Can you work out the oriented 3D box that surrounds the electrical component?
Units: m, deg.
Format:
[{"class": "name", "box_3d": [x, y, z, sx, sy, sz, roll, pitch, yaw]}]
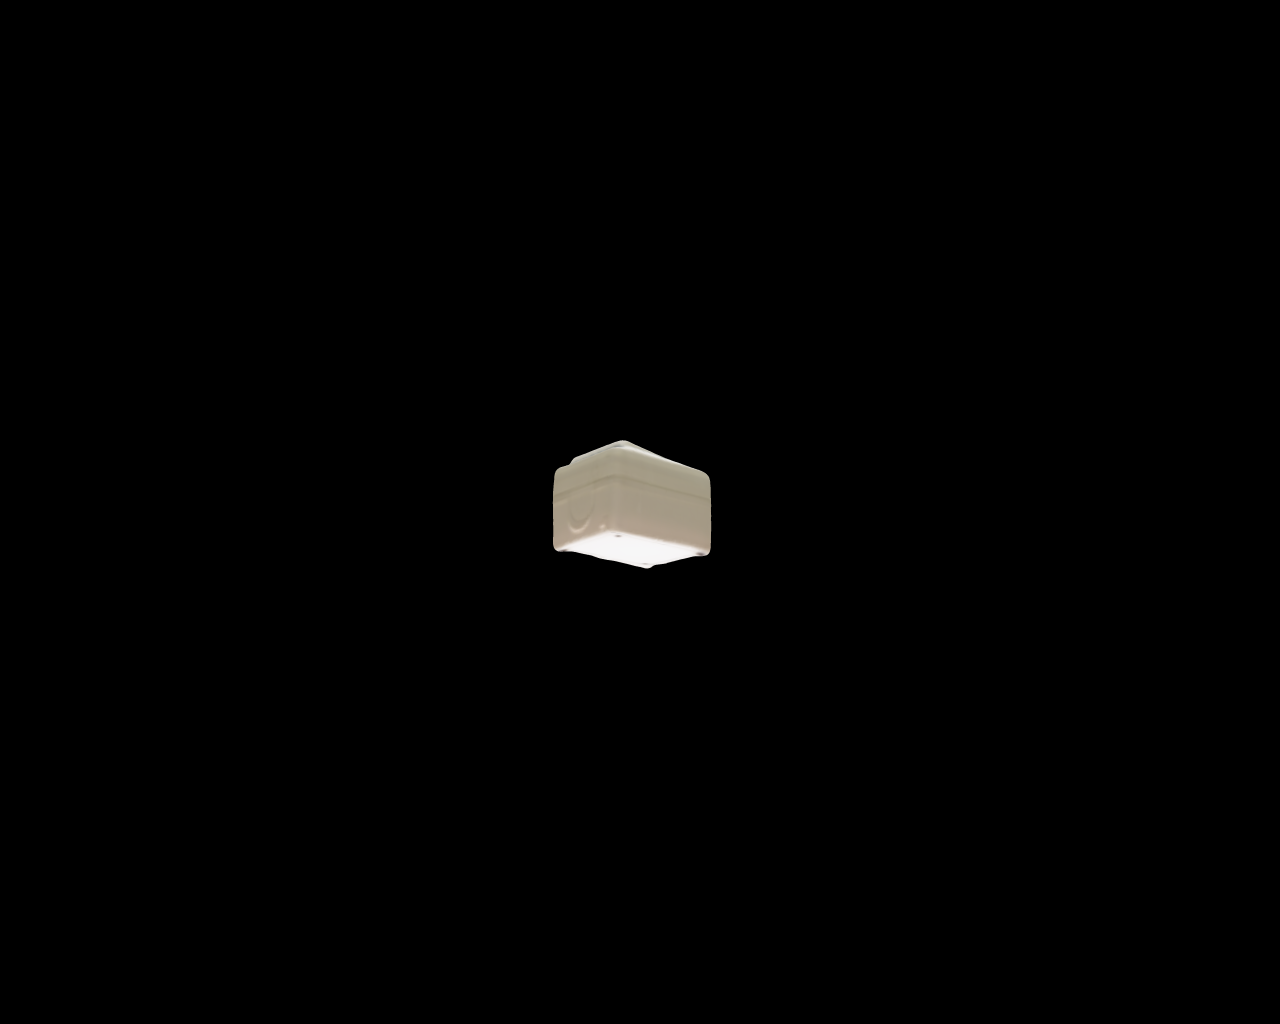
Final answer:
[{"class": "electrical component", "box_3d": [0.001, -0.003, 0.650, 0.096, 0.061, 0.061, 14, -22, -40]}]
